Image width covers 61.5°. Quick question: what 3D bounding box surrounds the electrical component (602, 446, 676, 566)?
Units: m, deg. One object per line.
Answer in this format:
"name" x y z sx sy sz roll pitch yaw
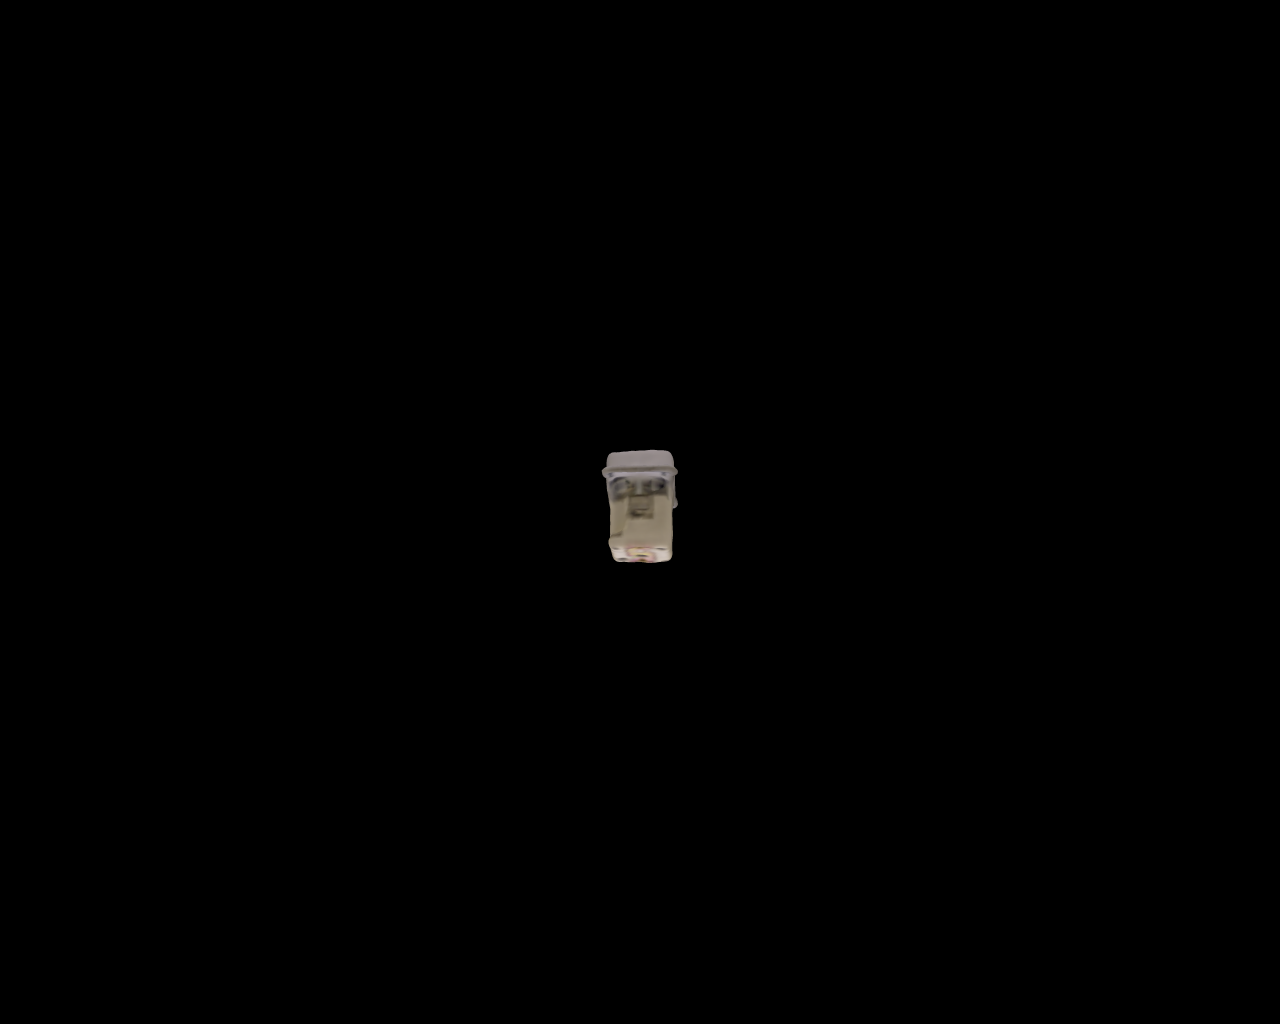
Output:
"electrical component" 0.001 -0.003 0.650 0.042 0.064 0.081 -1 -15 4
